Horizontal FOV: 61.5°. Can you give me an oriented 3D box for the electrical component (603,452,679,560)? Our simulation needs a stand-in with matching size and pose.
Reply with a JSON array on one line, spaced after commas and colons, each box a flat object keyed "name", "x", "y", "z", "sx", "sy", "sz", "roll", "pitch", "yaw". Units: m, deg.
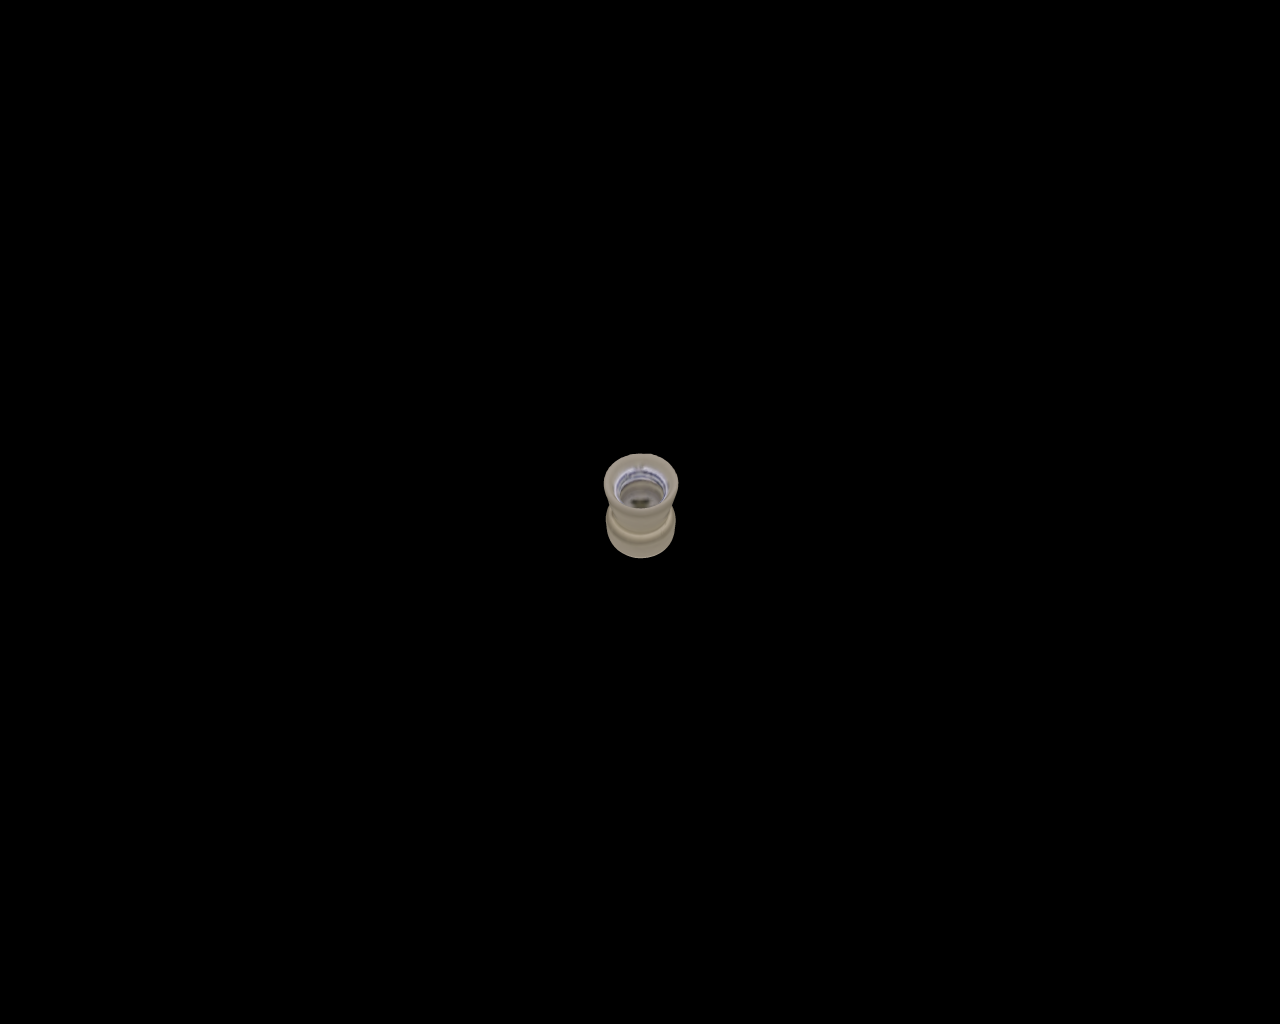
[{"name": "electrical component", "x": 0.001, "y": -0.003, "z": 0.650, "sx": 0.045, "sy": 0.045, "sz": 0.055, "roll": 0, "pitch": -36, "yaw": 0}]
